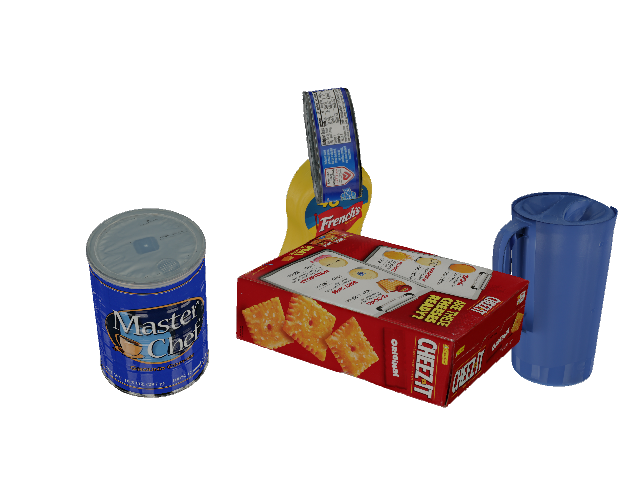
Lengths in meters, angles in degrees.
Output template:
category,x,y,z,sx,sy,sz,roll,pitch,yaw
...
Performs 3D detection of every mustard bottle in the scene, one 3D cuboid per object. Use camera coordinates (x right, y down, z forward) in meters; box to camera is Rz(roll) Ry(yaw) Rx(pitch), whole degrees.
category,x,y,z,sx,sy,sz,roll,pitch,yaw
mustard bottle,0.008,-0.033,1.134,0.096,0.192,0.058,-9,32,-30

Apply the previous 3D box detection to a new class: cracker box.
category,x,y,z,sx,sy,sz,roll,pitch,yaw
cracker box,0.056,0.064,0.964,0.214,0.072,0.163,16,24,29

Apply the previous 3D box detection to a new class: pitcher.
category,x,y,z,sx,sy,sz,roll,pitch,yaw
pitcher,0.303,0.066,1.403,0.149,0.243,0.145,5,21,13

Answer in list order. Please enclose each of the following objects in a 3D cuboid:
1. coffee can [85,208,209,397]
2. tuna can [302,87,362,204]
category,x,y,z,sx,sy,sz,roll,pitch,yaw
coffee can,-0.153,0.057,0.962,0.103,0.140,0.103,2,39,-2
tuna can,0.009,-0.071,0.803,0.033,0.086,0.086,-8,0,-3
